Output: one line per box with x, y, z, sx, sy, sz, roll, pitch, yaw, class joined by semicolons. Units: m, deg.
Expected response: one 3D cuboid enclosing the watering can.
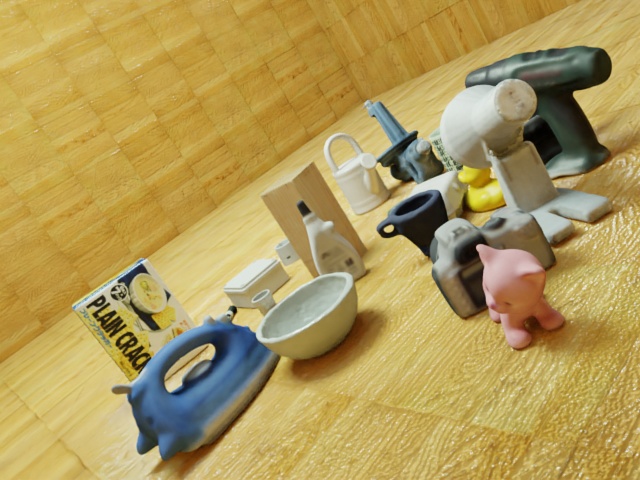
0.085;-0.167;1.363;0.172;0.194;0.101;-16;22;45;watering can

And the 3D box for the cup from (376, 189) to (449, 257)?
0.158;-0.014;0.916;0.117;0.095;0.091;-29;15;13;cup

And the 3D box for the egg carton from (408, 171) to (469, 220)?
0.208;-0.063;1.024;0.107;0.069;0.150;-21;18;35;egg carton

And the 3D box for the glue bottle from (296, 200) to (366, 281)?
0.009;0.004;1.006;0.078;0.173;0.037;-30;15;6;glue bottle

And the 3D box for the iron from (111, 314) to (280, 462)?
-0.173;0.189;0.836;0.118;0.141;0.259;-15;22;48;iron

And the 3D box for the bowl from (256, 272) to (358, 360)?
-0.006;0.123;0.845;0.167;0.075;0.167;-30;15;9;bowl

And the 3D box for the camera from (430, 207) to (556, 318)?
0.200;0.010;0.744;0.143;0.101;0.136;-32;15;1;camera

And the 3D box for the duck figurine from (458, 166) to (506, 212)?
0.280;-0.102;0.973;0.078;0.086;0.104;-39;17;-26;duck figurine

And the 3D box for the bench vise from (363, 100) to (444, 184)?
0.193;-0.238;1.323;0.122;0.220;0.206;-40;17;-28;bench vise

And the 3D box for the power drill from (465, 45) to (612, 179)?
0.357;-0.204;0.905;0.076;0.209;0.228;-41;18;-31;power drill

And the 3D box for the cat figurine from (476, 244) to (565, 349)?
0.199;0.044;0.603;0.067;0.118;0.127;-30;15;6;cat figurine

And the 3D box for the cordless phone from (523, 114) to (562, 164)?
0.353;-0.219;1.008;0.147;0.185;0.094;-32;15;-2;cordless phone

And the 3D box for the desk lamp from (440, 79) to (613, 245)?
0.273;-0.122;0.801;0.118;0.214;0.203;-33;15;-3;desk lamp
